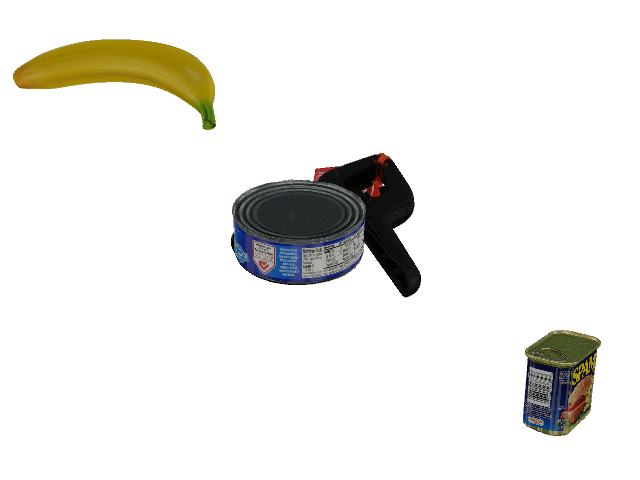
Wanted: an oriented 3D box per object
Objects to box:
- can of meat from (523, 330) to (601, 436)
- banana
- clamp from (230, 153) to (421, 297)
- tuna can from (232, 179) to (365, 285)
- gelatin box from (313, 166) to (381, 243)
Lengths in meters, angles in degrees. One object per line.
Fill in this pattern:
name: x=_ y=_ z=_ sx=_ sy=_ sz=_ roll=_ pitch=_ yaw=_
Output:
can of meat: x=0.257 y=0.152 z=1.144 sx=0.058 sy=0.084 sz=0.101 roll=12 pitch=18 yaw=32
banana: x=-0.168 y=-0.145 z=0.918 sx=0.198 sy=0.069 sz=0.037 roll=13 pitch=-40 yaw=19
clamp: x=0.038 y=-0.020 z=0.955 sx=0.165 sy=0.036 sz=0.209 roll=18 pitch=34 yaw=19
tuna can: x=-0.014 y=-0.006 z=0.689 sx=0.086 sy=0.034 sz=0.086 roll=0 pitch=29 yaw=0
gelatin box: x=0.034 y=-0.039 z=1.175 sx=0.073 sy=0.089 sz=0.030 roll=-4 pitch=29 yaw=6
